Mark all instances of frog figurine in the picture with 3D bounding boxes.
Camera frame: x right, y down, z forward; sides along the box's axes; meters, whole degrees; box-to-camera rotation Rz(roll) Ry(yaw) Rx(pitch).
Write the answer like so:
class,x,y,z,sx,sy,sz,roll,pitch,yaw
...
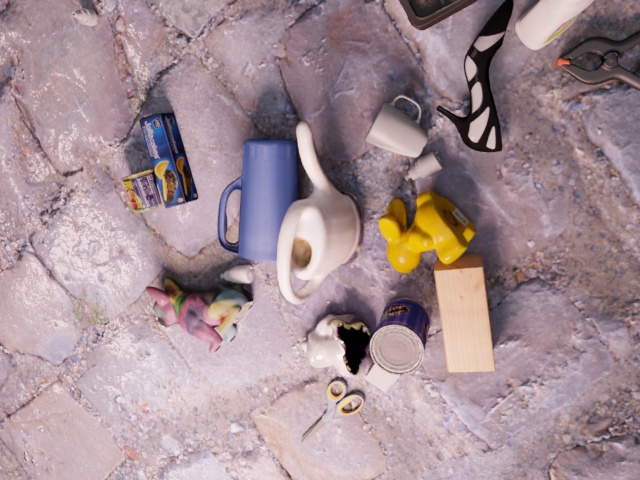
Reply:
class,x,y,z,sx,sy,sz,roll,pitch,yaw
frog figurine,0.038,0.229,1.103,0.137,0.124,0.157,54,147,1

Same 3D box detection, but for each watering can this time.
class,x,y,z,sx,sy,sz,roll,pitch,yaw
watering can,0.003,-0.049,0.977,0.104,0.226,0.343,17,107,30
